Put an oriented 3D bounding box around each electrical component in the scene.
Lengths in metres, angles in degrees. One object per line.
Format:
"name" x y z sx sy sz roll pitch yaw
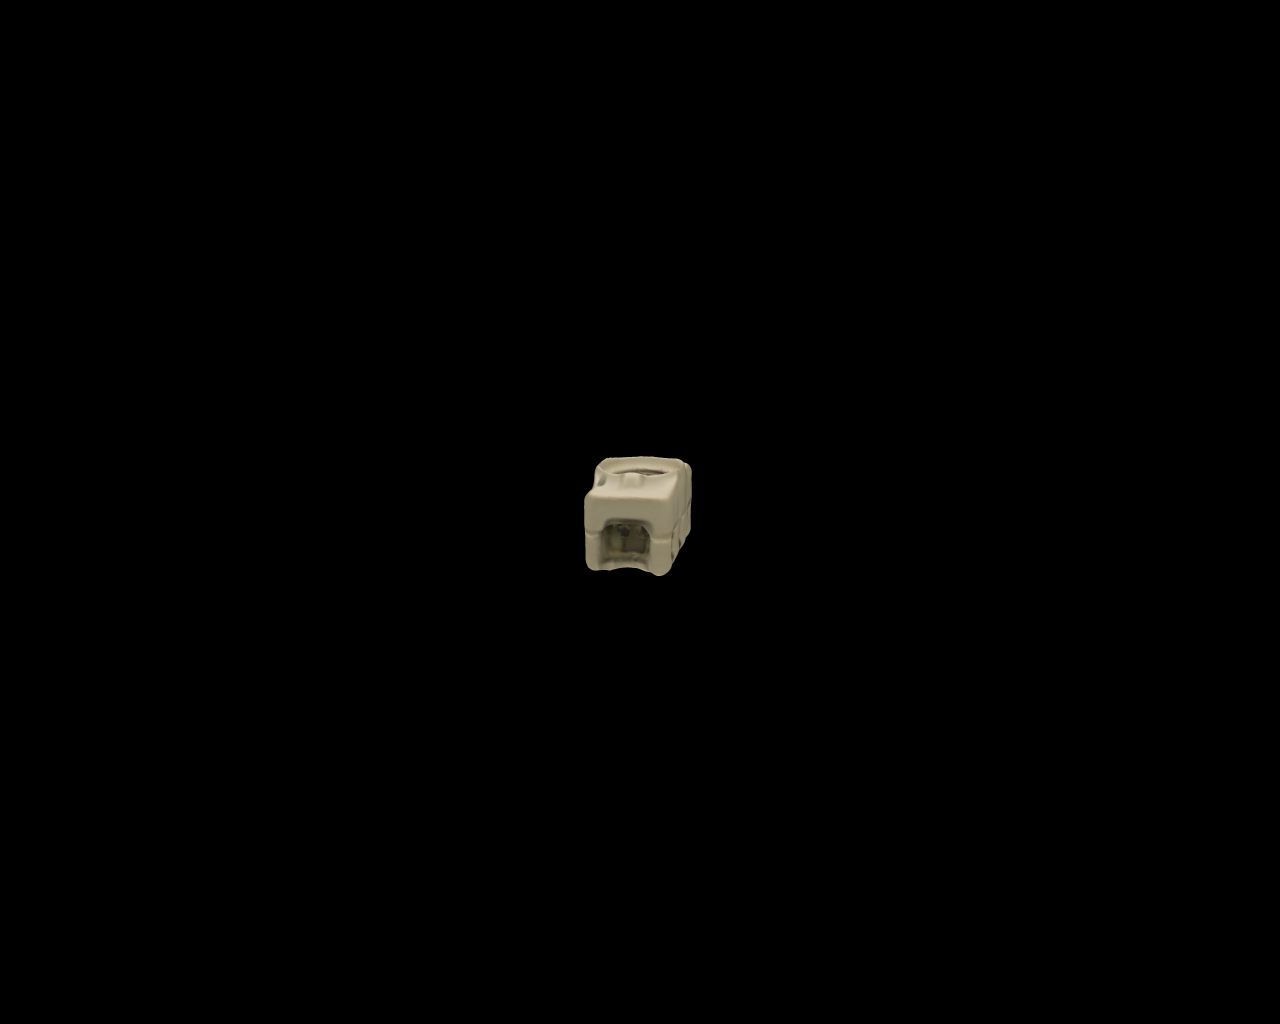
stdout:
"electrical component" 0.001 -0.003 0.650 0.050 0.055 0.090 3 16 11
